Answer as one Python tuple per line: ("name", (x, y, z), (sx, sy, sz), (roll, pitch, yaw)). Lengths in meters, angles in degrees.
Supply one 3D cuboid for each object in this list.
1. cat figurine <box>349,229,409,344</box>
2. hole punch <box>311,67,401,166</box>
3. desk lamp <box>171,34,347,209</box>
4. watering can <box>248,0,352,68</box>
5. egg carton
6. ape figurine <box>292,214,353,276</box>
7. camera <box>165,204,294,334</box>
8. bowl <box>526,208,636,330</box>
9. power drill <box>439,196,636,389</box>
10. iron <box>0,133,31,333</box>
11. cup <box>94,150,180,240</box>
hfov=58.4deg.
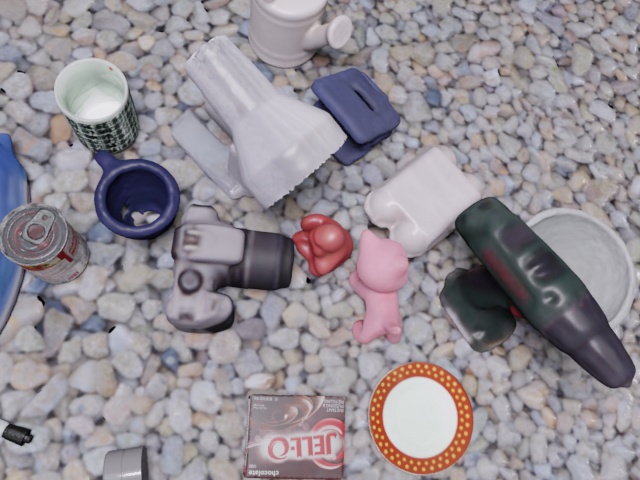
("cat figurine", (0.076, 0.055, 0.675), (0.067, 0.117, 0.128), (-4, 75, -10))
("hole punch", (0.045, -0.172, 0.748), (0.101, 0.091, 0.108), (-38, 83, -17))
("desk lamp", (-0.080, -0.120, 0.649), (0.203, 0.213, 0.118), (44, 73, 5))
("watering can", (-0.031, -0.309, 0.720), (0.173, 0.194, 0.101), (26, 72, -1))
("egg carton", (0.135, -0.050, 0.739), (0.150, 0.069, 0.107), (-40, 84, -17))
("ape figurine", (0.006, 0.002, 0.692), (0.076, 0.092, 0.078), (8, 73, -6))
("camera", (-0.100, 0.034, 0.661), (0.137, 0.100, 0.143), (6, 74, -7))
("bowl", (0.308, 0.047, 0.736), (0.167, 0.074, 0.167), (2, 74, -8))
("power drill", (0.221, 0.068, 0.647), (0.076, 0.208, 0.229), (-32, 81, -16))
("iron", (-0.388, -0.009, 0.607), (0.119, 0.141, 0.258), (-8, 76, -11))
("cup", (-0.215, -0.045, 0.669), (0.092, 0.095, 0.117), (-41, 84, -17))
